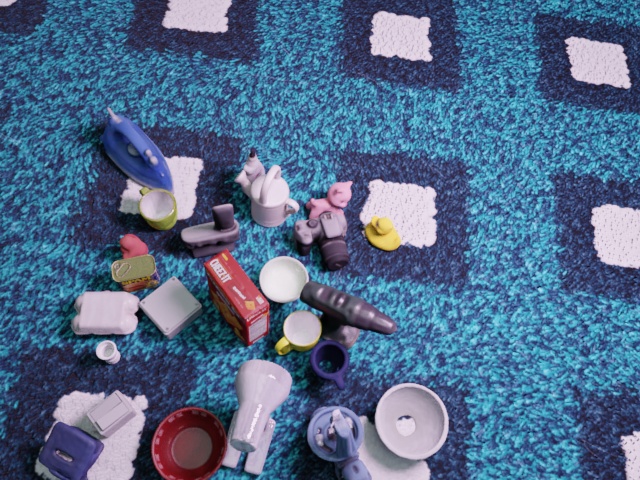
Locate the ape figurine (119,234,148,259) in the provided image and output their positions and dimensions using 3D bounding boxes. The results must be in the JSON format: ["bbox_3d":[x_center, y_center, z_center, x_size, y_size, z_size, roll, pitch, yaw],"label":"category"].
[{"bbox_3d":[-0.472,0.017,1.426,0.076,0.092,0.078,14,63,1],"label":"ape figurine"}]

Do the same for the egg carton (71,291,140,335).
[{"bbox_3d":[-0.506,0.175,1.358,0.150,0.069,0.107,0,64,-6],"label":"egg carton"}]

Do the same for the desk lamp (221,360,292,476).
[{"bbox_3d":[-0.139,0.377,1.214,0.118,0.213,0.203,14,63,2],"label":"desk lamp"}]

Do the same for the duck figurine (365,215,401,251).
[{"bbox_3d":[0.172,-0.025,1.515,0.104,0.086,0.078,37,66,13],"label":"duck figurine"}]

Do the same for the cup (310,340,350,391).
[{"bbox_3d":[0.025,0.301,1.334,0.092,0.095,0.117,-21,67,-15],"label":"cup"}]

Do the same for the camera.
[{"bbox_3d":[0.014,0.005,1.476,0.143,0.101,0.136,-12,66,-11],"label":"camera"}]

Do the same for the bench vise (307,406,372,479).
[{"bbox_3d":[0.061,0.430,1.204,0.207,0.220,0.122,41,67,14],"label":"bench vise"}]

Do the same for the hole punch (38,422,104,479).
[{"bbox_3d":[-0.526,0.451,1.207,0.108,0.091,0.101,26,64,7],"label":"hole punch"}]

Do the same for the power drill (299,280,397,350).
[{"bbox_3d":[0.059,0.182,1.333,0.229,0.208,0.076,26,64,8],"label":"power drill"}]

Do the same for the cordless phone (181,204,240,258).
[{"bbox_3d":[-0.275,-0.038,1.422,0.148,0.185,0.094,-15,66,-12],"label":"cordless phone"}]

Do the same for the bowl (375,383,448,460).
[{"bbox_3d":[0.202,0.417,1.306,0.167,0.075,0.167,2,64,-4],"label":"bowl"}]

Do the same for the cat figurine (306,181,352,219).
[{"bbox_3d":[0.029,-0.110,1.525,0.128,0.118,0.067,-15,66,-12],"label":"cat figurine"}]

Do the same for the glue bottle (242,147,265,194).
[{"bbox_3d":[-0.178,-0.189,1.513,0.037,0.173,0.078,28,64,9],"label":"glue bottle"}]

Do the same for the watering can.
[{"bbox_3d":[-0.137,-0.121,1.471,0.173,0.194,0.101,6,63,-3],"label":"watering can"}]

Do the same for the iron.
[{"bbox_3d":[-0.480,-0.239,1.525,0.258,0.141,0.119,43,68,15],"label":"iron"}]
